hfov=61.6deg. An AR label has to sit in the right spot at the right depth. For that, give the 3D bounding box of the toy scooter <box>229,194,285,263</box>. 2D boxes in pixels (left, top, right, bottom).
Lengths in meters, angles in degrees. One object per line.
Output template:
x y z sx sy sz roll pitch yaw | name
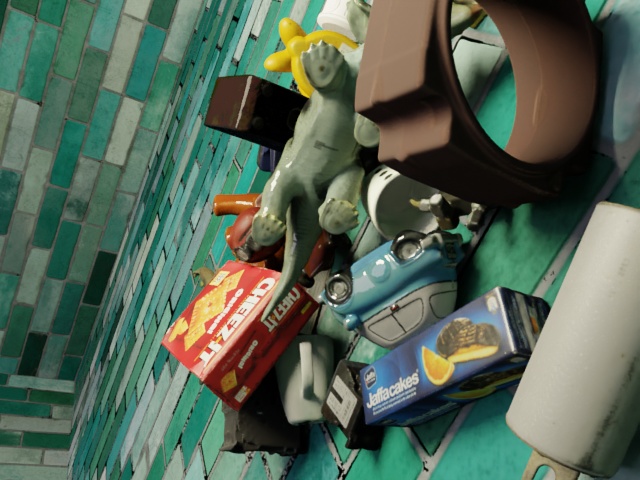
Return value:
-0.062 -0.029 0.743 0.184 0.075 0.135 -45 12 11 | toy scooter

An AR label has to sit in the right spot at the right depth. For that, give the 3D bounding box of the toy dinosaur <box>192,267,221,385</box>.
-0.171 0.147 0.973 0.198 0.105 0.472 -63 30 21 | toy dinosaur

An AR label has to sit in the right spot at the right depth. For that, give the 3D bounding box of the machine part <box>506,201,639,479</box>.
0.193 0.064 0.363 0.079 0.079 0.243 34 107 62 | machine part

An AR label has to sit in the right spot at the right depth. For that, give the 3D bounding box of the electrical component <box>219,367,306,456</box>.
-0.075 0.225 0.742 0.058 0.115 0.134 -34 49 49 | electrical component

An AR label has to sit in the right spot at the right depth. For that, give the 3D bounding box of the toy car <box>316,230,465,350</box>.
0.086 0.059 0.559 0.162 0.109 0.103 -33 71 31 | toy car

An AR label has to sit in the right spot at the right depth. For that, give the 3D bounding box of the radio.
-0.027 -0.150 0.728 0.131 0.229 0.073 23 99 60 | radio

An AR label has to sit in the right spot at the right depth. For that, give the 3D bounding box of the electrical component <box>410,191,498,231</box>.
0.139 -0.054 0.532 0.078 0.045 0.102 -8 44 56 | electrical component

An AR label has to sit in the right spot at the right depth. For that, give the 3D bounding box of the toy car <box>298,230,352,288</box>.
-0.002 -0.002 0.756 0.089 0.053 0.202 -44 22 13 | toy car

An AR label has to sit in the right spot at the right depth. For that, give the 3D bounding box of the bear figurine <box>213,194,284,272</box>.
-0.116 0.012 0.922 0.120 0.132 0.196 75 -171 -46 | bear figurine

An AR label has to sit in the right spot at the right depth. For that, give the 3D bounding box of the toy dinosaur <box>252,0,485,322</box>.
0.015 -0.107 0.604 0.404 0.131 0.192 -59 1 29 | toy dinosaur

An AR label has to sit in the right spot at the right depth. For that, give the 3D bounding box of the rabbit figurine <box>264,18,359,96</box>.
-0.004 -0.270 0.850 0.173 0.162 0.121 -88 20 -71 | rabbit figurine

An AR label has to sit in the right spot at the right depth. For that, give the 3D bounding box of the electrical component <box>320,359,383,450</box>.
0.037 0.179 0.629 0.119 0.048 0.074 43 114 58 | electrical component

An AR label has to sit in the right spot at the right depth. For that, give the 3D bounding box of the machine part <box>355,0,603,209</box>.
0.138 -0.139 0.437 0.087 0.201 0.201 -4 72 60 | machine part

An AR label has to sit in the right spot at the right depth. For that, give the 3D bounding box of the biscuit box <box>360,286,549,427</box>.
0.117 0.117 0.495 0.202 0.059 0.063 -46 39 44 | biscuit box

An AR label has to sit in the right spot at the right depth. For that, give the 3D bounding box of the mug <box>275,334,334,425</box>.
-0.016 0.179 0.688 0.109 0.081 0.107 116 151 -67 | mug

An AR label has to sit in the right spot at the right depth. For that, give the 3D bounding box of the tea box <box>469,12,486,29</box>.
0.179 -0.329 0.575 0.169 0.098 0.068 -51 35 41 | tea box

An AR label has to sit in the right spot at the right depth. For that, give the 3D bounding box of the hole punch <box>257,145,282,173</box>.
-0.034 -0.153 0.854 0.092 0.142 0.115 -134 50 -61 | hole punch
